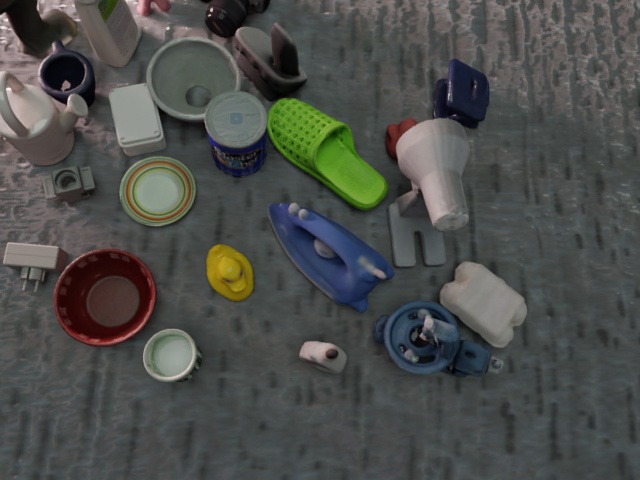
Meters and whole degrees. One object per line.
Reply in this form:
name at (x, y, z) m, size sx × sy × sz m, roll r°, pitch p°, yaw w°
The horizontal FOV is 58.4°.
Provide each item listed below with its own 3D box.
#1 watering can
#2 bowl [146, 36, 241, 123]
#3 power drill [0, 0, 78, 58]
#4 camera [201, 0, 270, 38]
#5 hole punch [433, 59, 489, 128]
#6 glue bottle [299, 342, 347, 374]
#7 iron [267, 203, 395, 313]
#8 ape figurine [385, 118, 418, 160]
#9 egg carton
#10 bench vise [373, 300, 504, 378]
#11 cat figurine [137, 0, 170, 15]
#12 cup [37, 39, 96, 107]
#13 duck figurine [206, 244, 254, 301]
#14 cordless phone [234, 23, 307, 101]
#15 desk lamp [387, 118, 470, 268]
watering can at (-0.478, -0.208, 0.945) m, size 0.173 × 0.194 × 0.101 m, roll -30°, pitch 81°, yaw -13°
bowl at (-0.229, -0.283, 1.055) m, size 0.167 × 0.074 × 0.167 m, roll 2°, pitch 76°, yaw -6°
power drill at (-0.500, -0.419, 0.989) m, size 0.230 × 0.208 × 0.075 m, roll -42°, pitch 83°, yaw -14°
camera at (-0.181, -0.471, 1.095) m, size 0.143 × 0.100 × 0.137 m, roll 24°, pitch 74°, yaw 0°
hole punch at (0.280, -0.283, 1.104) m, size 0.101 × 0.091 × 0.109 m, roll 7°, pitch 75°, yaw -4°
glue bottle at (0.010, 0.185, 0.911) m, size 0.078 × 0.173 × 0.037 m, roll 20°, pitch 74°, yaw -1°
iron at (0.009, 0.003, 0.974) m, size 0.258 × 0.141 × 0.119 m, roll 39°, pitch 75°, yaw 4°
ape figurine at (0.160, -0.194, 1.067) m, size 0.078 × 0.092 × 0.076 m, roll 36°, pitch 75°, yaw 4°
egg carton at (0.289, 0.112, 1.015) m, size 0.150 × 0.069 × 0.107 m, roll 38°, pitch 75°, yaw 4°
bench vise at (0.203, 0.155, 0.917) m, size 0.207 × 0.219 × 0.121 m, roll 4°, pitch 75°, yaw -5°
cat figurine at (-0.336, -0.511, 1.078) m, size 0.067 × 0.117 × 0.128 m, roll -22°, pitch 79°, yaw -11°
cup at (-0.444, -0.286, 1.021) m, size 0.092 × 0.095 × 0.118 m, roll -19°, pitch 78°, yaw -11°
duck figurine at (-0.154, 0.050, 0.972) m, size 0.077 × 0.086 × 0.104 m, roll -29°, pitch 81°, yaw -12°
cordless phone at (-0.089, -0.352, 1.031) m, size 0.147 × 0.185 × 0.094 m, roll 44°, pitch 76°, yaw 6°
desk lamp at (0.190, -0.073, 0.977) m, size 0.118 × 0.213 × 0.203 m, roll -4°, pitch 76°, yaw -7°
